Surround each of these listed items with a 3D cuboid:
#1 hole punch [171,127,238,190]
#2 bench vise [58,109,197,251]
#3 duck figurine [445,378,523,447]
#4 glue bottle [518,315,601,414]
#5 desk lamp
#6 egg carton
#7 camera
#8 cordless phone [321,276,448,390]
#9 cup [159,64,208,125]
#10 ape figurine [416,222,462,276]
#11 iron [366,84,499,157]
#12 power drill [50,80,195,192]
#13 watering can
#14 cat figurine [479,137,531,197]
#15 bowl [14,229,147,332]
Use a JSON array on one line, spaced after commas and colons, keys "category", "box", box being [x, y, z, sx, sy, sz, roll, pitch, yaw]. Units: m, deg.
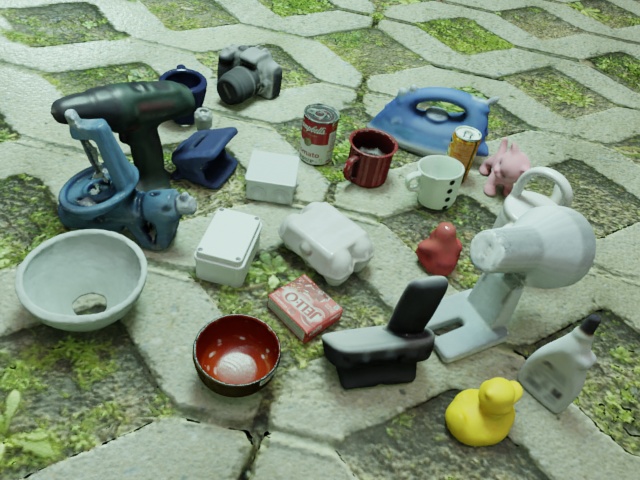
[{"category": "hole punch", "box": [-0.208, -0.158, 1.026, 0.101, 0.091, 0.109, 19, 45, 8]}, {"category": "bench vise", "box": [-0.291, -0.094, 0.853, 0.208, 0.220, 0.121, -3, 46, -14]}, {"category": "duck figurine", "box": [0.216, 0.213, 0.739, 0.105, 0.086, 0.077, -13, 49, -23]}, {"category": "glue bottle", "box": [0.326, 0.156, 0.756, 0.037, 0.173, 0.078, -25, 54, -31]}, {"category": "desk lamp", "box": [0.262, 0.056, 0.816, 0.204, 0.213, 0.117, -16, 50, -25]}, {"category": "egg carton", "box": [0.008, 0.003, 0.922, 0.150, 0.069, 0.107, 38, 50, 25]}, {"category": "camera", "box": [-0.170, -0.358, 1.229, 0.143, 0.101, 0.137, 28, 47, 17]}, {"category": "cordless phone", "box": [0.085, 0.107, 0.749, 0.148, 0.185, 0.094, -7, 47, -17]}, {"category": "cup", "box": [-0.272, -0.287, 1.141, 0.092, 0.095, 0.117, -5, 46, -16]}, {"category": "ape figurine", "box": [0.200, 0.008, 0.939, 0.078, 0.092, 0.076, 7, 44, -4]}, {"category": "iron", "box": [0.233, -0.257, 1.178, 0.258, 0.141, 0.118, 13, 44, 2]}, {"category": "power drill", "box": [-0.306, -0.163, 0.927, 0.075, 0.208, 0.230, 38, 50, 25]}, {"category": "watering can", "box": [0.350, -0.041, 0.944, 0.100, 0.194, 0.173, 26, 46, 15]}, {"category": "cat figurine", "box": [0.364, -0.146, 1.108, 0.067, 0.118, 0.127, 7, 44, -4]}, {"category": "bowl", "box": [-0.321, 0.067, 0.789, 0.167, 0.075, 0.167, 6, 44, -5]}]
